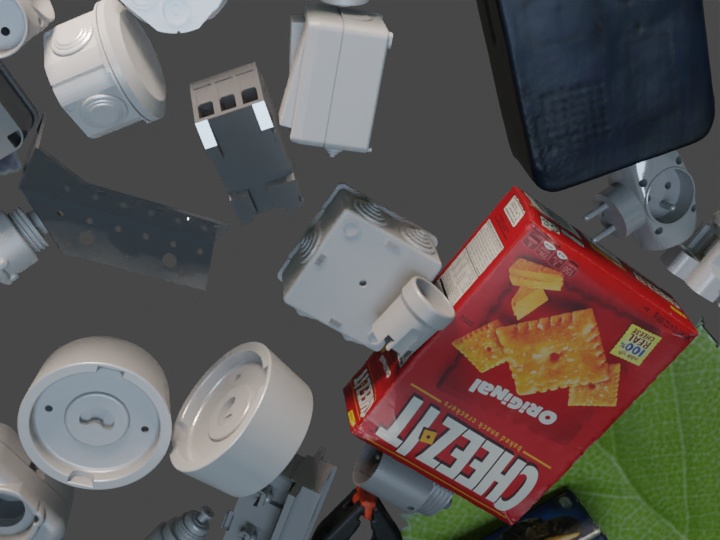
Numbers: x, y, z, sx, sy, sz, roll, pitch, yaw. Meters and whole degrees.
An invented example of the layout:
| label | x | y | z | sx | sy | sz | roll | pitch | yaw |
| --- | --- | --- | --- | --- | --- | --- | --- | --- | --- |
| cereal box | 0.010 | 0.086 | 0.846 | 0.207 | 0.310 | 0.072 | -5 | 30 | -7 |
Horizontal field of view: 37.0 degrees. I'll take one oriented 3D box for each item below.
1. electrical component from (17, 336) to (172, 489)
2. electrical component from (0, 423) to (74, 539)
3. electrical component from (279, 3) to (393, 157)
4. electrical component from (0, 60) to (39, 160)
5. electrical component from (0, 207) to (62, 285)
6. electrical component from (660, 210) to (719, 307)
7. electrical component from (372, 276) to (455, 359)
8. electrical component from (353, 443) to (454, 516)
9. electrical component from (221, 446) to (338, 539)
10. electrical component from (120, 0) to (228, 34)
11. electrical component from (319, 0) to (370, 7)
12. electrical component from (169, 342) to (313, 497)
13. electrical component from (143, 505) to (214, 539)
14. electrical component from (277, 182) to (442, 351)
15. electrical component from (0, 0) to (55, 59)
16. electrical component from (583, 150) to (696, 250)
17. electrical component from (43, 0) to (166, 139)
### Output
| label | x | y | z | sx | sy | sz | roll | pitch | yaw |
| --- | --- | --- | --- | --- | --- | --- | --- | --- | --- |
| electrical component | -0.191 | 0.100 | 0.793 | 0.108 | 0.060 | 0.108 | -2 | 115 | -5 |
| electrical component | -0.268 | 0.172 | 0.819 | 0.054 | 0.059 | 0.095 | -34 | 114 | 10 |
| electrical component | -0.020 | -0.121 | 0.706 | 0.061 | 0.061 | 0.096 | 7 | 114 | -9 |
| electrical component | -0.269 | -0.117 | 0.684 | 0.078 | 0.057 | 0.113 | -29 | 115 | 8 |
| electrical component | -0.235 | -0.024 | 0.741 | 0.062 | 0.048 | 0.048 | -36 | 115 | -12 |
| electrical component | 0.272 | -0.009 | 0.794 | 0.078 | 0.058 | 0.057 | 28 | 112 | -18 |
| electrical component | 0.036 | 0.034 | 0.743 | 0.040 | 0.040 | 0.046 | 37 | 111 | -20 |
| electrical component | 0.039 | 0.170 | 0.860 | 0.081 | 0.043 | 0.043 | 31 | 108 | -19 |
| electrical component | -0.072 | 0.201 | 0.851 | 0.063 | 0.078 | 0.121 | 24 | 112 | 8 |
| electrical component | -0.116 | -0.189 | 0.669 | 0.080 | 0.051 | 0.080 | -2 | 115 | -5 |
| electrical component | -0.009 | -0.201 | 0.682 | 0.044 | 0.044 | 0.065 | 0 | 120 | -6 |
| electrical component | -0.081 | 0.114 | 0.789 | 0.108 | 0.108 | 0.060 | -43 | 118 | 14 |
| electrical component | -0.147 | 0.219 | 0.865 | 0.040 | 0.040 | 0.078 | 39 | 105 | -21 |
| electrical component | 0.000 | 0.000 | 0.773 | 0.100 | 0.048 | 0.099 | 29 | 109 | -18 |
| electrical component | -0.227 | -0.173 | 0.650 | 0.044 | 0.077 | 0.079 | -30 | 114 | 8 |
| electrical component | 0.194 | -0.048 | 0.767 | 0.079 | 0.044 | 0.077 | -32 | 116 | -12 |
| electrical component | -0.160 | -0.126 | 0.680 | 0.051 | 0.080 | 0.080 | -20 | 116 | 9 |
